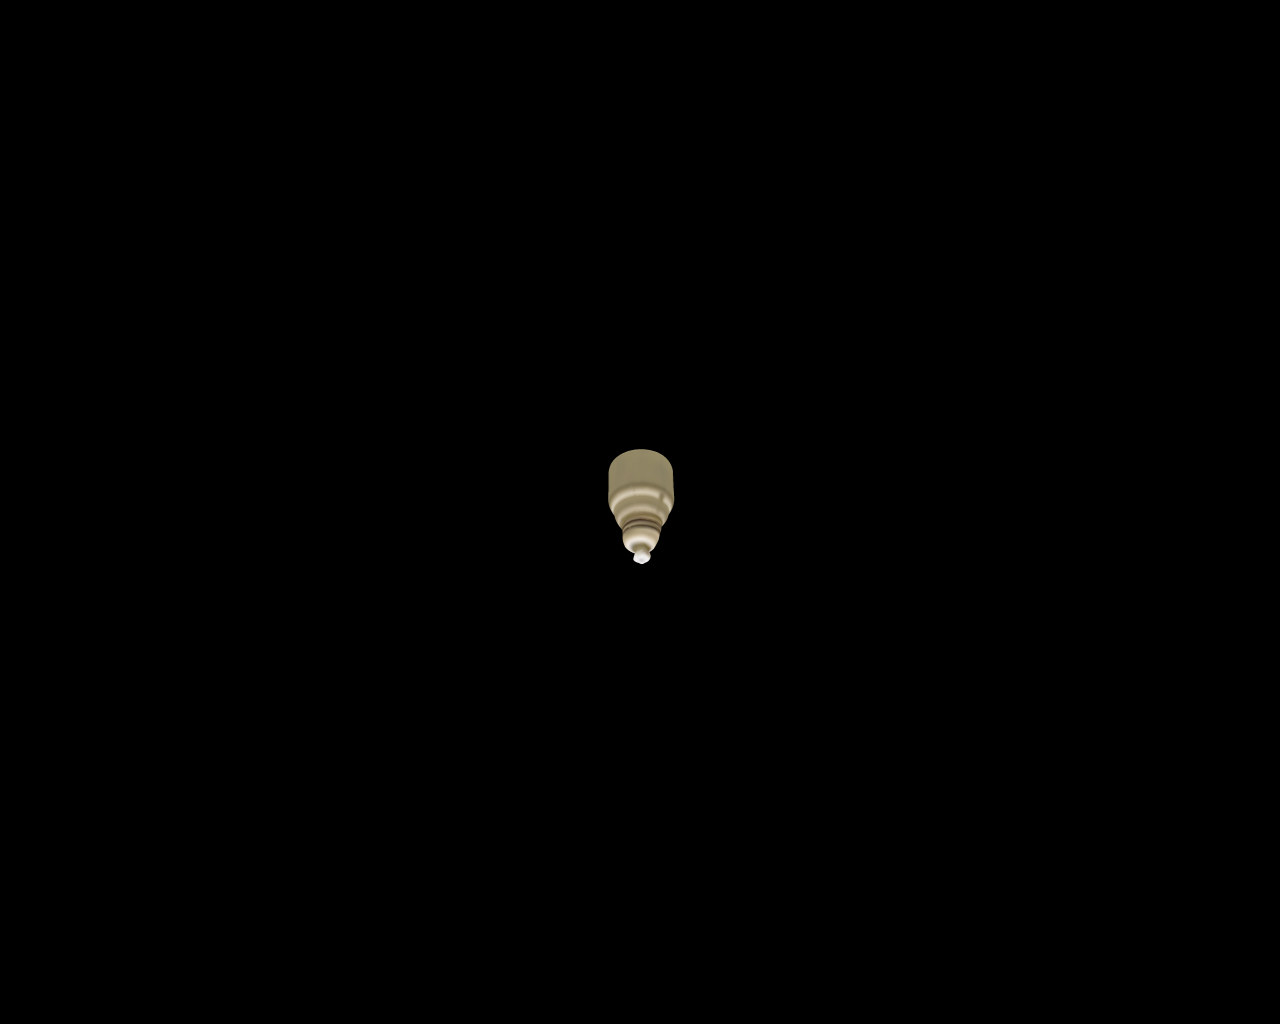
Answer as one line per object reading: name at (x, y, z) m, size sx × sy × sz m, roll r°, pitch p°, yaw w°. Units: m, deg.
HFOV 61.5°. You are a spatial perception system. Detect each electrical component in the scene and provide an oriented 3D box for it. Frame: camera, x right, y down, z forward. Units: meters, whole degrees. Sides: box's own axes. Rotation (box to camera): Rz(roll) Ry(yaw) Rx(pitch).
electrical component at (0.001, -0.003, 0.650) m, size 0.040 × 0.078 × 0.040 m, roll 0°, pitch -38°, yaw 0°
